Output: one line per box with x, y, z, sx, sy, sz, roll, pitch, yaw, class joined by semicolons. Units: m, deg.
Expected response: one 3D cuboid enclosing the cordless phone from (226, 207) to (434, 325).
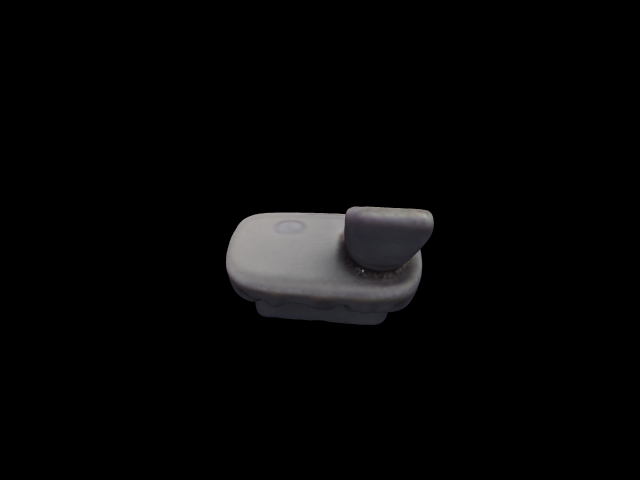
0.004;0.001;0.400;0.147;0.185;0.094;0;74;0;cordless phone
